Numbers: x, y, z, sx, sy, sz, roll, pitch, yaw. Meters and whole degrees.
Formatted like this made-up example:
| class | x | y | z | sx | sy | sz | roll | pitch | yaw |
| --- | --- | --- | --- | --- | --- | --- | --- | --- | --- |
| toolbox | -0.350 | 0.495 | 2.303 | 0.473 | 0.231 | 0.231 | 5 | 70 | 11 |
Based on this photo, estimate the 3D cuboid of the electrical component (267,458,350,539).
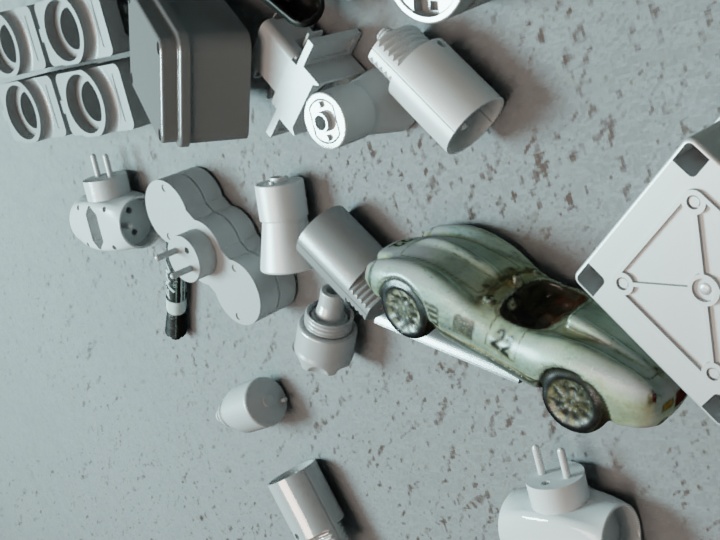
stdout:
| class | x | y | z | sx | sy | sz | roll | pitch | yaw |
| --- | --- | --- | --- | --- | --- | --- | --- | --- | --- |
| electrical component | -0.036 | 0.196 | 0.853 | 0.043 | 0.043 | 0.081 | -29 | 89 | 49 |

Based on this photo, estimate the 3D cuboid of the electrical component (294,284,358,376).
| class | x | y | z | sx | sy | sz | roll | pitch | yaw |
| --- | --- | --- | --- | --- | --- | --- | --- | --- | --- |
| electrical component | -0.023 | 0.040 | 0.758 | 0.043 | 0.043 | 0.062 | 32 | 129 | 31 |

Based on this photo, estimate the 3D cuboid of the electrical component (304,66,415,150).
| class | x | y | z | sx | sy | sz | roll | pitch | yaw |
| --- | --- | --- | --- | --- | --- | --- | --- | --- | --- |
| electrical component | -0.001 | -0.097 | 0.648 | 0.044 | 0.065 | 0.044 | 23 | 125 | 37 |

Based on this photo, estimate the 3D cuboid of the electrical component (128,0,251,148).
| class | x | y | z | sx | sy | sz | roll | pitch | yaw |
| --- | --- | --- | --- | --- | --- | --- | --- | --- | --- |
| electrical component | -0.116 | -0.139 | 0.717 | 0.113 | 0.057 | 0.078 | -124 | 33 | -51 |

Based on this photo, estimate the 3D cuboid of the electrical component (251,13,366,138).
| class | x | y | z | sx | sy | sz | roll | pitch | yaw |
| --- | --- | --- | --- | --- | --- | --- | --- | --- | --- |
| electrical component | -0.038 | -0.128 | 0.688 | 0.063 | 0.042 | 0.081 | 50 | 137 | 17 |

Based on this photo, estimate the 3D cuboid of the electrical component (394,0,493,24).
| class | x | y | z | sx | sy | sz | roll | pitch | yaw |
| --- | --- | --- | --- | --- | --- | --- | --- | --- | --- |
| electrical component | 0.049 | -0.164 | 0.575 | 0.055 | 0.047 | 0.055 | 23 | 125 | 37 |

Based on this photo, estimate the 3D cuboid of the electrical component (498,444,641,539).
| class | x | y | z | sx | sy | sz | roll | pitch | yaw |
| --- | --- | --- | --- | --- | --- | --- | --- | --- | --- |
| electrical component | 0.124 | 0.143 | 0.660 | 0.077 | 0.044 | 0.079 | -2 | 109 | 46 |

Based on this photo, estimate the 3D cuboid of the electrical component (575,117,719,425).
| class | x | y | z | sx | sy | sz | roll | pitch | yaw |
| --- | --- | --- | --- | --- | --- | --- | --- | --- | --- |
| electrical component | 0.179 | 0.000 | 0.519 | 0.108 | 0.056 | 0.108 | 48 | 137 | 17 |

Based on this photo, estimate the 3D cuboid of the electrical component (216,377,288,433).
| class | x | y | z | sx | sy | sz | roll | pitch | yaw |
| --- | --- | --- | --- | --- | --- | --- | --- | --- | --- |
| electrical component | -0.092 | 0.111 | 0.870 | 0.078 | 0.040 | 0.040 | -24 | 92 | 49 |

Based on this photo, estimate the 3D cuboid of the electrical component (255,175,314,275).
| class | x | y | z | sx | sy | sz | roll | pitch | yaw |
| --- | --- | --- | --- | --- | --- | --- | --- | --- | --- |
| electrical component | -0.053 | -0.033 | 0.754 | 0.044 | 0.044 | 0.065 | 6 | 110 | 44 |

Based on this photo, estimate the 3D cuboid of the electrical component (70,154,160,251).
| class | x | y | z | sx | sy | sz | roll | pitch | yaw |
| --- | --- | --- | --- | --- | --- | --- | --- | --- | --- |
| electrical component | -0.209 | -0.059 | 0.898 | 0.077 | 0.043 | 0.079 | 6 | 114 | 44 |

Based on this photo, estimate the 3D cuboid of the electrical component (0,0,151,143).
| class | x | y | z | sx | sy | sz | roll | pitch | yaw |
| --- | --- | --- | --- | --- | --- | --- | --- | --- | --- |
| electrical component | -0.227 | -0.162 | 0.850 | 0.186 | 0.060 | 0.105 | 3 | 112 | 45 |

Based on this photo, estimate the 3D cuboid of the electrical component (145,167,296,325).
| class | x | y | z | sx | sy | sz | roll | pitch | yaw |
| --- | --- | --- | --- | --- | --- | --- | --- | --- | --- |
| electrical component | -0.118 | -0.014 | 0.805 | 0.138 | 0.074 | 0.052 | 47 | 137 | 18 |

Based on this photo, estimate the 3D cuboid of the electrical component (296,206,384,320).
| class | x | y | z | sx | sy | sz | roll | pitch | yaw |
| --- | --- | --- | --- | --- | --- | --- | --- | --- | --- |
| electrical component | 0.000 | 0.000 | 0.714 | 0.081 | 0.043 | 0.043 | 46 | 136 | 19 |

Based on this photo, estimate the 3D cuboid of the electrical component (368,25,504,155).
| class | x | y | z | sx | sy | sz | roll | pitch | yaw |
| --- | --- | --- | --- | --- | --- | --- | --- | --- | --- |
| electrical component | 0.039 | -0.109 | 0.616 | 0.081 | 0.043 | 0.043 | 48 | 137 | 17 |
